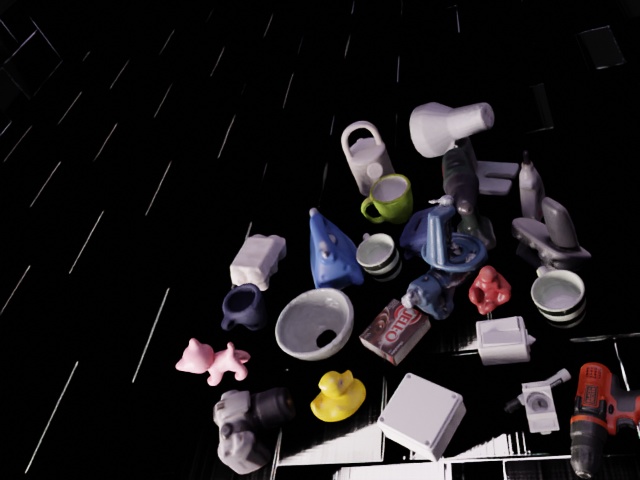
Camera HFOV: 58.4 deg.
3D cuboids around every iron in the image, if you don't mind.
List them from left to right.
[{"bbox_3d":[0.012,0.005,1.285,0.118,0.142,0.257,-24,41,4],"label":"iron"}]

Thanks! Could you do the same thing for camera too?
[{"bbox_3d":[-0.119,0.330,1.054,0.136,0.101,0.143,-22,41,8],"label":"camera"}]

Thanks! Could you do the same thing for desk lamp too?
[{"bbox_3d":[0.323,-0.214,1.284,0.202,0.214,0.118,7,52,34],"label":"desk lamp"}]

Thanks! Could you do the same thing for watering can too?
[{"bbox_3d":[0.120,-0.202,1.398,0.101,0.195,0.172,-38,42,-11],"label":"watering can"}]

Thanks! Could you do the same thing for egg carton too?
[{"bbox_3d":[-0.147,0.051,1.380,0.107,0.070,0.150,2,49,31],"label":"egg carton"}]

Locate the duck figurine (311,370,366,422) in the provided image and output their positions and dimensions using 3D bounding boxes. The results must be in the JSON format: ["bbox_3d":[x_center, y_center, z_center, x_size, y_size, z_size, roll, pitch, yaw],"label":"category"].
[{"bbox_3d":[0.025,0.276,1.042,0.104,0.086,0.077,-30,41,-2],"label":"duck figurine"}]

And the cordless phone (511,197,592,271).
[{"bbox_3d":[0.419,-0.027,1.061,0.094,0.185,0.147,-36,41,-9],"label":"cordless phone"}]

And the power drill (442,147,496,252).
[{"bbox_3d":[0.298,-0.072,1.156,0.075,0.209,0.229,-15,42,15],"label":"power drill"}]

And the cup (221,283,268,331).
[{"bbox_3d":[-0.160,0.166,1.250,0.091,0.095,0.118,13,55,37],"label":"cup"}]

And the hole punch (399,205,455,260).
[{"bbox_3d":[0.224,-0.019,1.232,0.100,0.091,0.109,6,51,33],"label":"hole punch"}]

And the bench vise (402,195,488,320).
[{"bbox_3d":[0.233,0.037,1.071,0.121,0.220,0.208,9,53,35],"label":"bench vise"}]

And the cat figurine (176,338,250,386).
[{"bbox_3d":[-0.225,0.244,1.187,0.127,0.118,0.067,-18,42,12],"label":"cat figurine"}]

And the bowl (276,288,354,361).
[{"bbox_3d":[-0.001,0.183,1.161,0.167,0.075,0.167,-15,42,15],"label":"bowl"}]

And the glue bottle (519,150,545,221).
[{"bbox_3d":[0.424,-0.111,1.154,0.037,0.174,0.078,4,50,32],"label":"glue bottle"}]

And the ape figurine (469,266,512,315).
[{"bbox_3d":[0.317,0.085,1.073,0.077,0.092,0.076,2,49,30],"label":"ape figurine"}]
